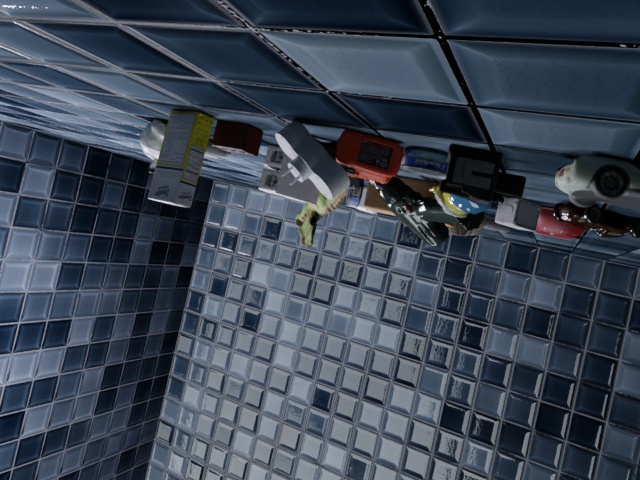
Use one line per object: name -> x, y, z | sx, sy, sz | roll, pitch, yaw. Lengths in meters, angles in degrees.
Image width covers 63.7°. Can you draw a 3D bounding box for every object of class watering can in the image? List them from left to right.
watering can -> 0.373, -0.060, 1.359 | 0.347, 0.104, 0.225 | 9, -178, -4

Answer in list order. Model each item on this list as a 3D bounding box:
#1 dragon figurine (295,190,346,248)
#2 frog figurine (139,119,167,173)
dragon figurine -> 0.005, -0.087, 1.731 | 0.122, 0.243, 0.412 | 18, -179, -21
frog figurine -> -0.369, -0.240, 1.229 | 0.138, 0.125, 0.155 | 21, 147, 17
